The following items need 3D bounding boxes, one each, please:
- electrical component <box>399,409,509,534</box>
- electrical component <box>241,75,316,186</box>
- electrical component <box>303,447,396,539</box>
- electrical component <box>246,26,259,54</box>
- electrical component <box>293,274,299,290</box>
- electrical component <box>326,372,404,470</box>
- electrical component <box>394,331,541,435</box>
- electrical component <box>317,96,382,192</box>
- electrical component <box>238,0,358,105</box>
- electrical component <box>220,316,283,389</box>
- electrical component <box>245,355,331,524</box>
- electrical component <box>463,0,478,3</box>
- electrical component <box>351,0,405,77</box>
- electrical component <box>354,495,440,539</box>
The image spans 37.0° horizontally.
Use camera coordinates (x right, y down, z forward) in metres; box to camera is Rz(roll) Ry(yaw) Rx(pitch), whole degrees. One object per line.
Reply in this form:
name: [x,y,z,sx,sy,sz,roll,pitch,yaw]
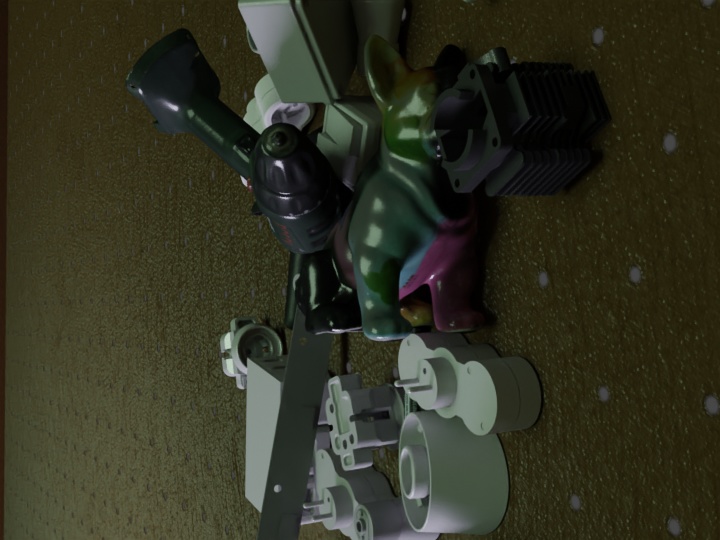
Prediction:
electrical component: [0.067,0.153,0.824,0.099,0.064,0.099,179,90,-77]
electrical component: [-0.093,-0.153,1.089,0.138,0.052,0.073,-61,41,48]
electrical component: [-0.013,0.209,0.952,0.138,0.074,0.052,45,133,53]
electrical component: [-0.074,-0.234,1.035,0.058,0.057,0.078,45,132,53]
electrical component: [-0.030,0.011,0.969,0.043,0.062,0.043,3,94,55]
electrical component: [0.009,0.127,0.915,0.058,0.057,0.078,-36,62,60]
electrical component: [0.062,0.082,0.784,0.138,0.074,0.052,20,111,61]
electrical component: [0.002,-0.107,0.894,0.096,0.061,0.061,44,132,53]
electrical component: [-0.041,-0.209,0.877,0.108,0.056,0.108,66,-145,-46]
electrical component: [-0.117,0.088,1.164,0.057,0.058,0.078,160,105,-66]
electrical component: [-0.069,0.168,1.072,0.089,0.062,0.150,23,114,61]
electrical component: [0.087,-0.214,0.742,0.061,0.035,0.035,-45,54,54]
electrical component: [0.015,-0.190,0.883,0.044,0.044,0.065,32,126,59]
electrical component: [0.028,0.204,0.878,0.044,0.065,0.044,14,106,62]
